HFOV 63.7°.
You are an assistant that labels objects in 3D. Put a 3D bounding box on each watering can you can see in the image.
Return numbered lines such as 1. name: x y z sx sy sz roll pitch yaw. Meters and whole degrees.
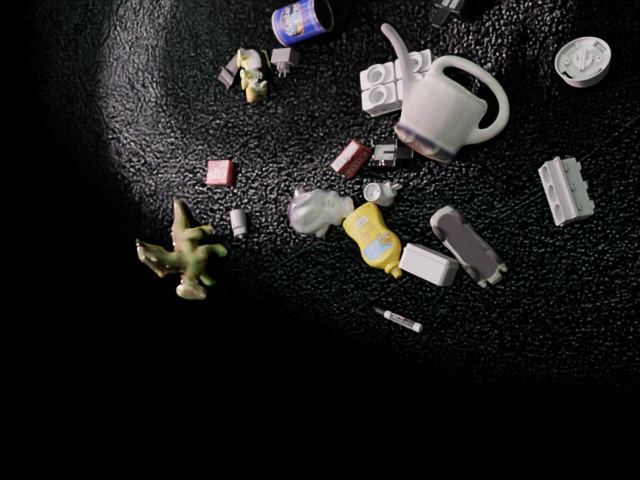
1. watering can: 0.244 -0.315 1.154 0.348 0.105 0.222 32 105 5

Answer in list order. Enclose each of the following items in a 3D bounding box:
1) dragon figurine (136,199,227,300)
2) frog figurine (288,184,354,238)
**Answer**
1. dragon figurine: -0.418 0.021 1.494 0.416 0.243 0.120 50 115 26
2. frog figurine: 0.004 -0.066 1.308 0.160 0.125 0.134 17 125 25
